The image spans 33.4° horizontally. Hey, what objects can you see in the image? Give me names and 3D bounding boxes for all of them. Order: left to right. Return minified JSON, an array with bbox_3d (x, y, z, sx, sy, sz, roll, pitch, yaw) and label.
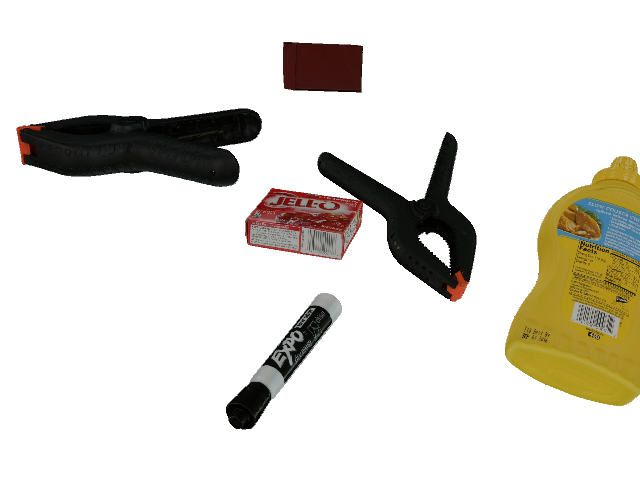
[{"bbox_3d":[-0.123,-0.070,0.754,0.171,0.039,0.120,6,18,12],"label":"clamp"},{"bbox_3d":[-0.021,0.069,0.623,0.020,0.020,0.121,0,29,29],"label":"marker"},{"bbox_3d":[-0.014,-0.017,0.946,0.089,0.030,0.073,9,26,13],"label":"gelatin box"},{"bbox_3d":[0.002,-0.189,1.164,0.078,0.051,0.053,-1,11,-16],"label":"foam brick"},{"bbox_3d":[0.094,-0.028,1.115,0.164,0.210,0.036,-6,-36,-15],"label":"clamp"},{"bbox_3d":[0.202,0.017,0.771,0.096,0.191,0.058,21,-29,3],"label":"mustard bottle"}]
